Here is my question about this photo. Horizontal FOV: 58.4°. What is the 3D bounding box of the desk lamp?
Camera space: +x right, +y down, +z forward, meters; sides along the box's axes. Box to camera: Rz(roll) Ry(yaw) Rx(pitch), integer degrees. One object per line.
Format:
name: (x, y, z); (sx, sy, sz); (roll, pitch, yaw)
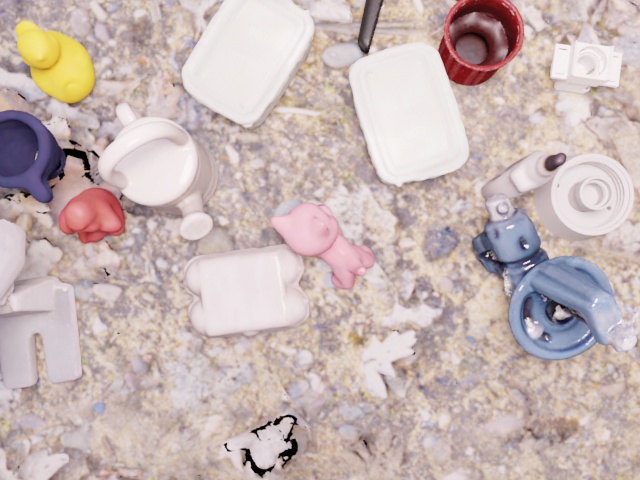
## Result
desk lamp: (-0.361, 0.078, 0.635); (0.118, 0.213, 0.203); (-9, 88, 1)

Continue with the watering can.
watering can: (-0.177, -0.082, 0.646); (0.173, 0.194, 0.101); (34, 89, 3)

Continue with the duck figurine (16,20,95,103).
duck figurine: (-0.334, -0.224, 0.709); (0.077, 0.086, 0.104); (-36, 87, 0)

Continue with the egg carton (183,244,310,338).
egg carton: (-0.089, 0.064, 0.701); (0.150, 0.069, 0.107); (-9, 88, 1)

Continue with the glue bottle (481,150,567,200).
glue bottle: (0.238, -0.076, 0.647); (0.078, 0.173, 0.037); (-34, 87, 0)

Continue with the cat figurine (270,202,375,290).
cat figurine: (0.006, 0.002, 0.677); (0.128, 0.118, 0.067); (40, 89, 3)

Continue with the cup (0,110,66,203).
cup: (-0.347, -0.093, 0.700); (0.091, 0.095, 0.118); (-34, 87, 0)

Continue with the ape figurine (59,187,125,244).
ape figurine: (-0.282, -0.029, 0.698); (0.078, 0.092, 0.076); (21, 88, 2)

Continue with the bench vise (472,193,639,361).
bench vise: (0.239, 0.051, 0.619); (0.207, 0.219, 0.121); (42, 90, 3)
